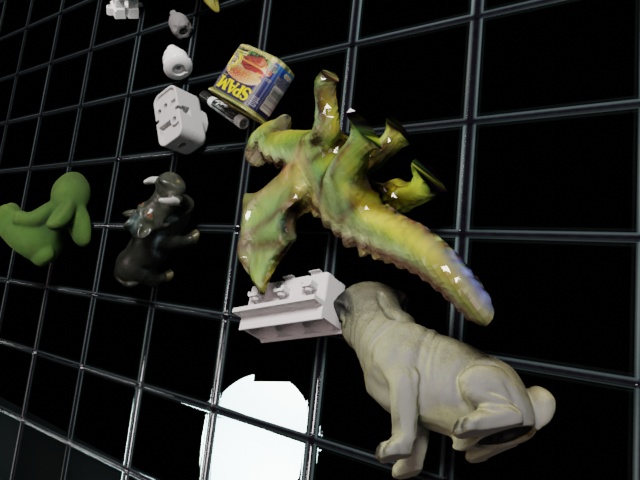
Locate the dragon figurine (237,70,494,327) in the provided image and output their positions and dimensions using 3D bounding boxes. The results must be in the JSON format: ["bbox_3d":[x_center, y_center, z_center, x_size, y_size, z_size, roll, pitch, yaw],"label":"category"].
[{"bbox_3d":[0.002,-0.029,0.582,0.239,0.121,0.420,-42,47,26],"label":"dragon figurine"}]
